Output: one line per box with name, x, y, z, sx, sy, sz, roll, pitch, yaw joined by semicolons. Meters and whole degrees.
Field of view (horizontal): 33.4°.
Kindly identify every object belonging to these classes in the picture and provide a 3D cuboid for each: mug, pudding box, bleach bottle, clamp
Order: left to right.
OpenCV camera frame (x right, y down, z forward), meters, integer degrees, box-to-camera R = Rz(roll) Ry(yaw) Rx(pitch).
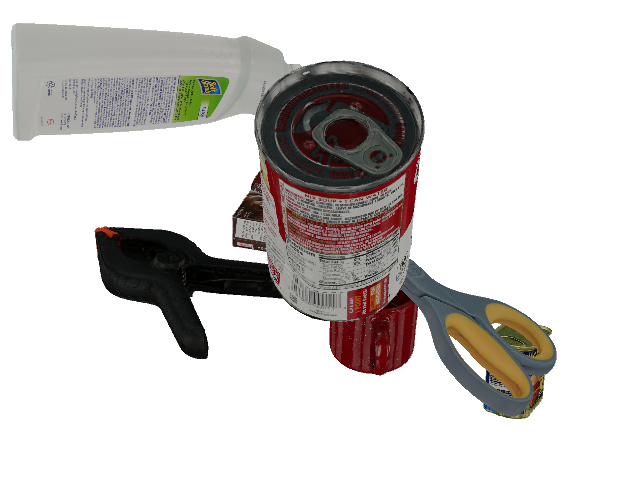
bleach bottle;-0.133;-0.132;0.910;0.250;0.068;0.103;-1;-32;-16
clamp;-0.098;0.026;0.802;0.120;0.039;0.172;-18;37;-41
pudding box;-0.040;-0.022;1.150;0.090;0.039;0.113;9;25;7
mug;0.051;0.077;0.993;0.093;0.081;0.117;-3;34;-6

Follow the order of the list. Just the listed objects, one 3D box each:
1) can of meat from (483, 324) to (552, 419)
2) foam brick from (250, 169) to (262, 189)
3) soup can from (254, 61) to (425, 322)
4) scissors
can of meat;0.219;0.144;1.193;0.058;0.084;0.102;8;12;24
foam brick;-0.045;-0.054;1.347;0.078;0.053;0.051;6;29;11
soup can;0.008;-0.017;0.463;0.068;0.068;0.102;0;-35;1
scissors;0.073;0.026;0.668;0.096;0.016;0.202;-6;48;-41
